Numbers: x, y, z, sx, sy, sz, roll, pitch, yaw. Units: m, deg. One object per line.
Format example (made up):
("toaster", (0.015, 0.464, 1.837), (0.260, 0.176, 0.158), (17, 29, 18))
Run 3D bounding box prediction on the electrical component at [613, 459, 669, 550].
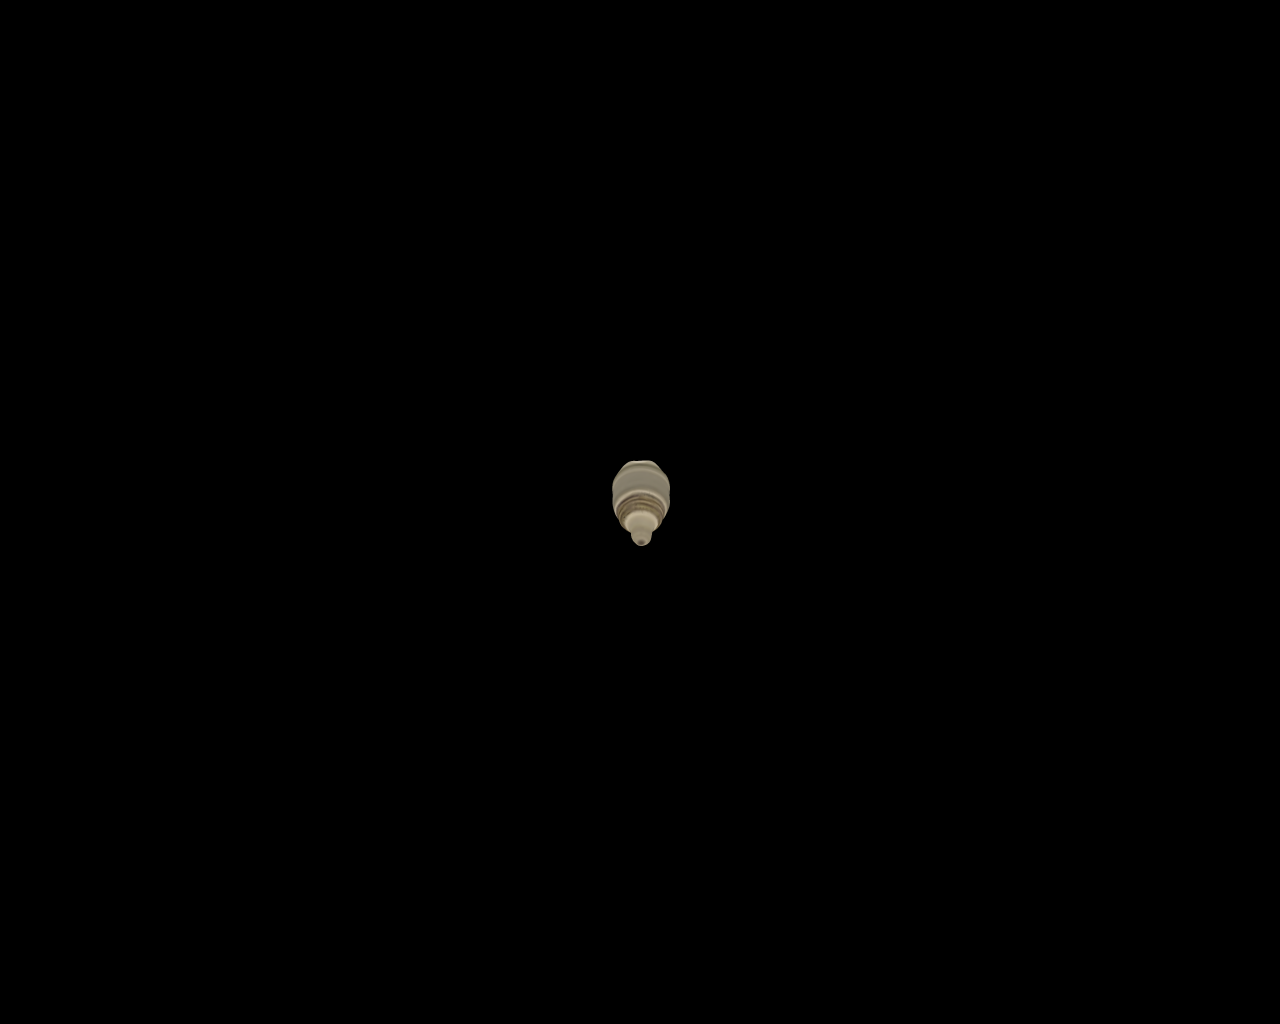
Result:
("electrical component", (0.001, -0.003, 0.650), (0.035, 0.035, 0.061), (0, 44, 0))
